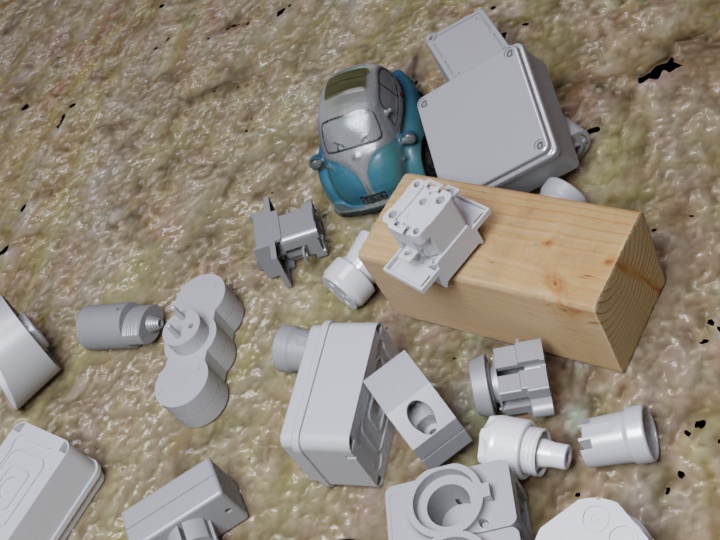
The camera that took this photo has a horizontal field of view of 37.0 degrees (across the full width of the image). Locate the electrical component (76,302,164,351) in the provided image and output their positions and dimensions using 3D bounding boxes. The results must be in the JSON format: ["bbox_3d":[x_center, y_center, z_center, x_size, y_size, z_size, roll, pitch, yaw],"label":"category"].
[{"bbox_3d":[-0.220,0.052,1.005,0.081,0.043,0.043,-5,52,25],"label":"electrical component"}]

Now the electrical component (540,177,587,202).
[{"bbox_3d":[0.158,-0.047,0.884,0.040,0.040,0.046,31,79,41],"label":"electrical component"}]

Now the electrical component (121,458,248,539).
[{"bbox_3d":[-0.130,0.204,0.831,0.083,0.047,0.075,-33,46,1],"label":"electrical component"}]

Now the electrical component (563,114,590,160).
[{"bbox_3d":[0.169,-0.120,0.937,0.044,0.044,0.065,-39,50,-5],"label":"electrical component"}]

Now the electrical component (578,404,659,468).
[{"bbox_3d":[0.178,0.116,0.742,0.046,0.040,0.040,-15,48,25],"label":"electrical component"}]

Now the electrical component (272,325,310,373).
[{"bbox_3d":[-0.045,0.068,0.901,0.046,0.040,0.040,5,57,24],"label":"electrical component"}]

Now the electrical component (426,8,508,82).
[{"bbox_3d":[0.112,-0.186,1.005,0.062,0.061,0.096,-28,46,6],"label":"electrical component"}]

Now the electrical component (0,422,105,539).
[{"bbox_3d":[-0.282,0.196,0.913,0.078,0.057,0.113,14,62,36],"label":"electrical component"}]

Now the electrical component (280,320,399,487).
[{"bbox_3d":[-0.011,0.103,0.828,0.057,0.078,0.113,-2,54,24],"label":"electrical component"}]

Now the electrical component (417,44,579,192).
[{"bbox_3d":[0.115,-0.117,0.913,0.109,0.056,0.108,-27,65,30],"label":"electrical component"}]

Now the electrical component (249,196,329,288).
[{"bbox_3d":[-0.064,-0.030,0.986,0.064,0.042,0.081,-17,48,5],"label":"electrical component"}]

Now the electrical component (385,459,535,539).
[{"bbox_3d":[0.071,0.209,0.708,0.089,0.061,0.150,-17,48,15],"label":"electrical component"}]

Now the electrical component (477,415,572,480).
[{"bbox_3d":[0.118,0.127,0.762,0.062,0.043,0.043,6,58,30],"label":"electrical component"}]

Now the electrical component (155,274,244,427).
[{"bbox_3d":[-0.147,0.060,0.938,0.052,0.073,0.138,-10,50,21],"label":"electrical component"}]

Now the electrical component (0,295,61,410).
[{"bbox_3d":[-0.330,0.075,1.012,0.064,0.099,0.099,-38,46,-13],"label":"electrical component"}]

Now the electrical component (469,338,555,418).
[{"bbox_3d":[0.112,0.083,0.800,0.055,0.048,0.066,-11,50,11],"label":"electrical component"}]

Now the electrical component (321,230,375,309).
[{"bbox_3d":[0.000,0.000,0.927,0.055,0.045,0.045,-48,47,-13],"label":"electrical component"}]

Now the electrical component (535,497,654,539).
[{"bbox_3d":[0.153,0.190,0.687,0.080,0.051,0.080,-15,49,18],"label":"electrical component"}]

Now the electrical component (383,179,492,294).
[{"bbox_3d":[0.051,-0.029,0.783,0.042,0.063,0.081,28,73,41],"label":"electrical component"}]
